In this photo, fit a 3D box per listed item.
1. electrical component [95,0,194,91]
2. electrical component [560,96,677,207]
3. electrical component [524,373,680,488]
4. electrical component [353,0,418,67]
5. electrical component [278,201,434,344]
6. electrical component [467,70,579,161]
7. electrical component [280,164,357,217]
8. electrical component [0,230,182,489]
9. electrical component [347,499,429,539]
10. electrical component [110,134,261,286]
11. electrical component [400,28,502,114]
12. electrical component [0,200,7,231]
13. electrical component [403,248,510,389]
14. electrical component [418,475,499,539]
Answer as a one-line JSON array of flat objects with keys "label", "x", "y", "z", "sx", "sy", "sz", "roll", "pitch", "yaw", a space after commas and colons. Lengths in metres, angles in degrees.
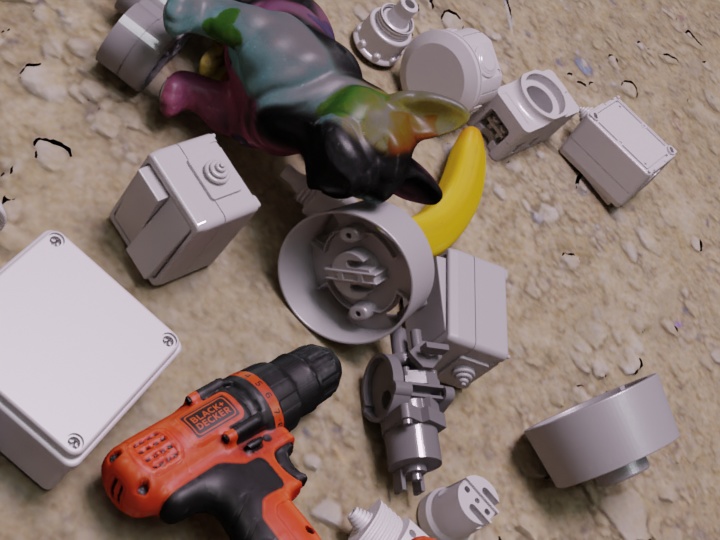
[{"label": "electrical component", "x": -0.158, "y": -0.200, "z": 0.806, "sx": 0.074, "sy": 0.052, "sz": 0.138, "roll": 37, "pitch": 48, "yaw": -8}, {"label": "electrical component", "x": 0.238, "y": -0.115, "z": 1.022, "sx": 0.096, "sy": 0.061, "sz": 0.062, "roll": 47, "pitch": 46, "yaw": 11}, {"label": "electrical component", "x": 0.184, "y": 0.126, "z": 0.799, "sx": 0.108, "sy": 0.108, "sz": 0.060, "roll": -16, "pitch": 78, "yaw": -40}, {"label": "electrical component", "x": 0.027, "y": -0.211, "z": 0.933, "sx": 0.048, "sy": 0.062, "sz": 0.048, "roll": 17, "pitch": 54, "yaw": -25}, {"label": "electrical component", "x": 0.000, "y": 0.000, "z": 0.759, "sx": 0.099, "sy": 0.099, "sz": 0.064, "roll": 54, "pitch": 41, "yaw": 6}, {"label": "electrical component", "x": 0.152, "y": -0.144, "z": 0.981, "sx": 0.089, "sy": 0.056, "sz": 0.050, "roll": -26, "pitch": 78, "yaw": -42}, {"label": "electrical component", "x": -0.033, "y": -0.057, "z": 0.813, "sx": 0.061, "sy": 0.035, "sz": 0.035, "roll": 39, "pitch": 47, "yaw": -5}, {"label": "electrical component", "x": -0.181, "y": 0.050, "z": 0.628, "sx": 0.109, "sy": 0.056, "sz": 0.108, "roll": 42, "pitch": 47, "yaw": -4}, {"label": "electrical component", "x": 0.024, "y": 0.183, "z": 0.693, "sx": 0.081, "sy": 0.043, "sz": 0.043, "roll": 43, "pitch": 47, "yaw": -4}, {"label": "electrical component", "x": -0.116, "y": -0.041, "z": 0.703, "sx": 0.061, "sy": 0.096, "sz": 0.061, "roll": -26, "pitch": 78, "yaw": -42}, {"label": "electrical component", "x": 0.079, "y": -0.170, "z": 0.933, "sx": 0.051, "sy": 0.080, "sz": 0.080, "roll": -26, "pitch": 78, "yaw": -47}, {"label": "electrical component", "x": -0.245, "y": -0.055, "z": 0.663, "sx": 0.044, "sy": 0.044, "sz": 0.065, "roll": 3, "pitch": 56, "yaw": -33}, {"label": "electrical component", "x": 0.069, "y": 0.041, "z": 0.801, "sx": 0.061, "sy": 0.062, "sz": 0.096, "roll": 20, "pitch": 53, "yaw": -23}, {"label": "electrical component", "x": 0.068, "y": 0.163, "z": 0.733, "sx": 0.040, "sy": 0.046, "sz": 0.040, "roll": 17, "pitch": 54, "yaw": -25}]
